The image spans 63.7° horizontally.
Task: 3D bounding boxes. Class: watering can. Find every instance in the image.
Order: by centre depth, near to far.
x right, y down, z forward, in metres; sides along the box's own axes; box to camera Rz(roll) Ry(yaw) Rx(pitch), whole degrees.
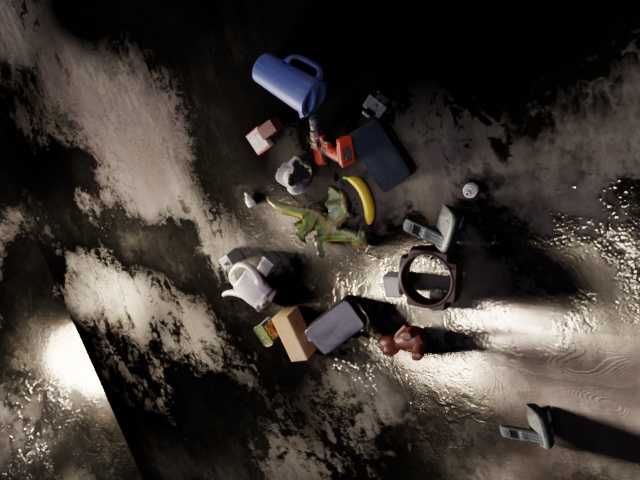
[{"bbox_3d":[-0.307,0.218,2.206,0.225,0.106,0.340,42,142,4],"label":"watering can"}]

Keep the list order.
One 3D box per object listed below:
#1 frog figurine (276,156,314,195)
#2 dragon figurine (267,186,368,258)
[{"bbox_3d":[-0.094,-0.231,1.886,0.158,0.123,0.138,161,102,-69],"label":"frog figurine"},{"bbox_3d":[0.006,-0.095,1.894,0.412,0.123,0.240,44,109,6],"label":"dragon figurine"}]
